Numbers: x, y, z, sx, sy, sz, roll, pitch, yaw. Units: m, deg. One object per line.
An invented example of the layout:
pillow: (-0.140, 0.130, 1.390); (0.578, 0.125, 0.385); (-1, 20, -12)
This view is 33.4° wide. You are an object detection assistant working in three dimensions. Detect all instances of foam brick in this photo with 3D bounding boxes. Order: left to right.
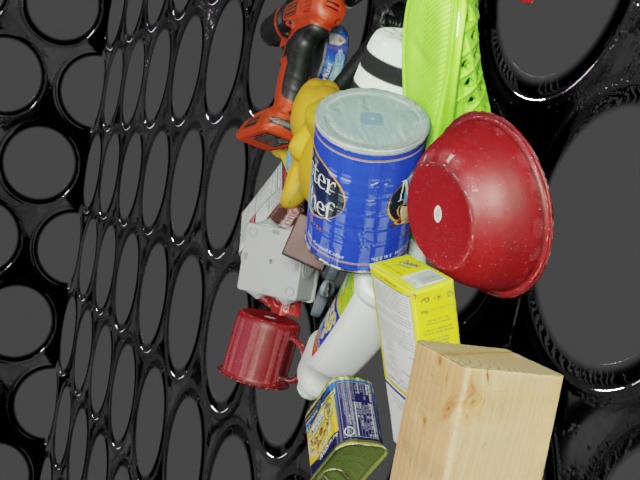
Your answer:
foam brick: (-0.008, 0.001, 1.221); (0.078, 0.053, 0.051); (-50, -16, -87)

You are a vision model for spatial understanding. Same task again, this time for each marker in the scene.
marker: (0.023, -0.287, 1.335); (0.121, 0.020, 0.020); (157, 119, -64)

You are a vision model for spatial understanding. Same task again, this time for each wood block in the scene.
wood block: (0.114, 0.193, 0.852); (0.090, 0.090, 0.206); (-157, 76, -68)

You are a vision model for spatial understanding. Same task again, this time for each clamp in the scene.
clamp: (0.077, -0.247, 1.167); (0.210, 0.036, 0.164); (-173, 92, -66)

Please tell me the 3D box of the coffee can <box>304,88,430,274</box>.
coffee can: (0.041, -0.054, 0.984); (0.103, 0.102, 0.140); (-109, 19, -49)

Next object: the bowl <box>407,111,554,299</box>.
bowl: (0.121, -0.025, 0.892); (0.162, 0.055, 0.162); (33, 129, 53)

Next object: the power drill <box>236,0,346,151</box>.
power drill: (-0.045, -0.206, 1.299); (0.185, 0.057, 0.187); (-3, 71, 65)

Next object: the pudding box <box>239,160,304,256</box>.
pudding box: (-0.062, -0.036, 1.389); (0.114, 0.039, 0.090); (-48, 25, 32)

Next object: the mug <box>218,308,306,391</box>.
mug: (-0.063, 0.137, 1.323); (0.117, 0.093, 0.081); (19, 96, 37)

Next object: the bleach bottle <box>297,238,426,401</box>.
bleach bottle: (0.030, 0.099, 1.115); (0.251, 0.068, 0.102); (120, 168, -45)

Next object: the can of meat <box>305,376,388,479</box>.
can of meat: (0.024, 0.203, 1.113); (0.102, 0.057, 0.084); (121, 151, -43)

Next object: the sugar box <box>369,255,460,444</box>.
sugar box: (0.089, 0.110, 0.931); (0.093, 0.048, 0.176); (-145, 42, -66)

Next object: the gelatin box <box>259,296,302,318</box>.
gelatin box: (-0.048, 0.054, 1.373); (0.089, 0.030, 0.073); (-151, 71, -67)

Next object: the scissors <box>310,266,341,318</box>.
scissors: (0.014, 0.037, 1.159); (0.202, 0.016, 0.096); (112, 180, -75)

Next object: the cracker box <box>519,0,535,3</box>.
cracker box: (0.190, -0.330, 0.878); (0.214, 0.072, 0.164); (127, 143, -48)

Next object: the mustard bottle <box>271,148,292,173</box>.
mustard bottle: (-0.013, -0.118, 1.312); (0.096, 0.058, 0.192); (-67, 25, 20)

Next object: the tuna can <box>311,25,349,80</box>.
tuna can: (0.004, -0.231, 1.342); (0.086, 0.033, 0.086); (-172, 90, -68)
